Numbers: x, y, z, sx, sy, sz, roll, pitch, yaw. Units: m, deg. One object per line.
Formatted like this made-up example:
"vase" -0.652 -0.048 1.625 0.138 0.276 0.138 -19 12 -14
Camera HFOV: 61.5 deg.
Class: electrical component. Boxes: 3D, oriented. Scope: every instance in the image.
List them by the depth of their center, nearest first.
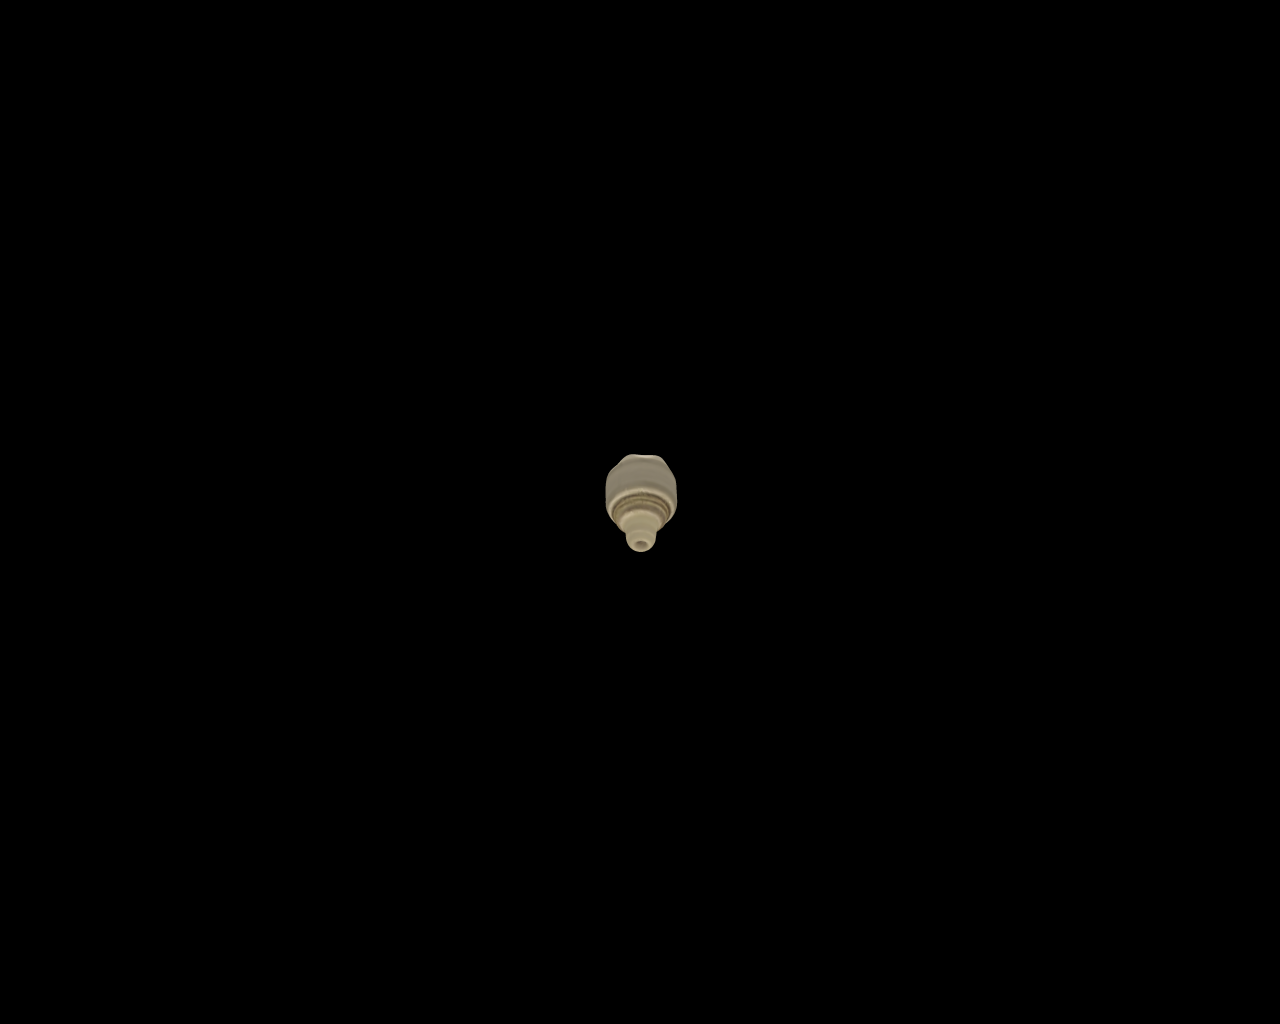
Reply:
"electrical component" 0.001 -0.003 0.650 0.043 0.062 0.043 0 -42 0
